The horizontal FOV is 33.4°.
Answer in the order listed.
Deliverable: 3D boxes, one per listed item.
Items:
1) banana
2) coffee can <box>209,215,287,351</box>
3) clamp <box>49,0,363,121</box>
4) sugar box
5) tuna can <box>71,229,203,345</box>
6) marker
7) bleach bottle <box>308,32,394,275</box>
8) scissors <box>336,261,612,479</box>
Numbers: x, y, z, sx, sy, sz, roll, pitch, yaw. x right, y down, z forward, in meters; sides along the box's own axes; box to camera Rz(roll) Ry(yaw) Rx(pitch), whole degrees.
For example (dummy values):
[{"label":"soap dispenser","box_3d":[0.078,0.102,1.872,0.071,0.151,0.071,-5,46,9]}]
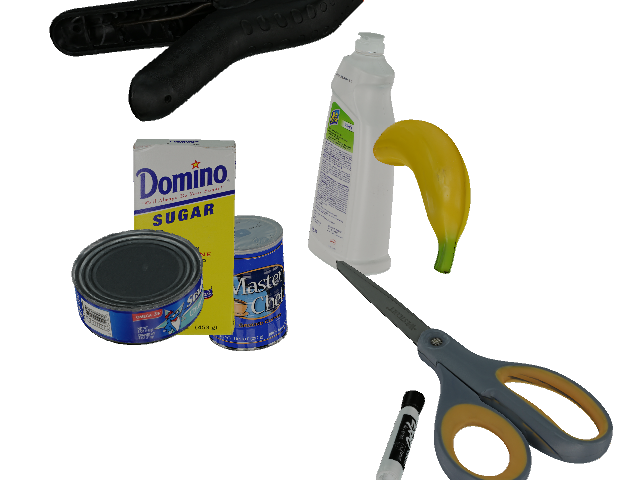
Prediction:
[{"label":"banana","box_3d":[0.075,-0.054,0.802,0.037,0.070,0.198,24,22,-21]},{"label":"coffee can","box_3d":[-0.095,0.052,1.336,0.103,0.140,0.103,-2,25,1]},{"label":"clamp","box_3d":[-0.047,-0.110,0.555,0.171,0.039,0.120,-21,43,-14]},{"label":"sugar box","box_3d":[-0.124,-0.003,0.975,0.093,0.176,0.048,0,14,-5]},{"label":"tuna can","box_3d":[-0.120,0.030,0.711,0.086,0.034,0.086,0,36,0]},{"label":"marker","box_3d":[0.066,0.158,0.863,0.020,0.020,0.121,0,24,16]},{"label":"bleach bottle","box_3d":[0.043,-0.095,1.152,0.067,0.251,0.103,-7,24,-34]},{"label":"scissors","box_3d":[0.056,0.072,0.571,0.202,0.016,0.096,25,47,34]}]
